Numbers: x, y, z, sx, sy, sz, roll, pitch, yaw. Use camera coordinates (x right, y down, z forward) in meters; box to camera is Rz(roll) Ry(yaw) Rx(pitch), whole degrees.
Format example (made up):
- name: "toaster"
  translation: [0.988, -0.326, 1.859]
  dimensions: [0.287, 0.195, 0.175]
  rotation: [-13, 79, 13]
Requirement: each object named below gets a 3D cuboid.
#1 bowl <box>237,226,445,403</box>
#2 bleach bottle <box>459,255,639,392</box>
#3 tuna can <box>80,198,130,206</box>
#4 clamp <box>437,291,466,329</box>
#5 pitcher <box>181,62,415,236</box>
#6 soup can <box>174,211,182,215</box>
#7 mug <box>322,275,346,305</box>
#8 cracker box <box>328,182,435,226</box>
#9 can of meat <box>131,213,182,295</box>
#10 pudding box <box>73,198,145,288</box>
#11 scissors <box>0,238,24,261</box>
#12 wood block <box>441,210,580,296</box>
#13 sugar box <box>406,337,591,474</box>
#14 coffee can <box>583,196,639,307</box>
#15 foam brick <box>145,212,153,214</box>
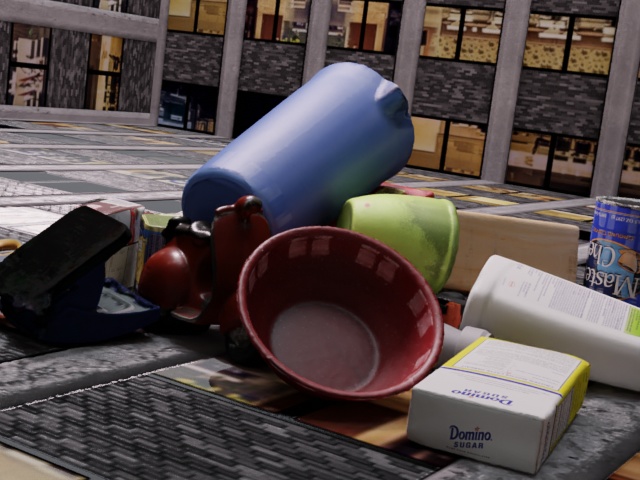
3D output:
- name: "bowl"
  translation: [0.010, 0.067, 0.815]
  dimensions: [0.162, 0.055, 0.162]
  rotation: [10, 48, -11]
- name: "bleach bottle"
  translation: [0.254, 0.091, 0.932]
  dimensions: [0.251, 0.068, 0.102]
  rotation: [19, 30, 15]
- name: "tuna can"
  translation: [-0.224, -0.002, 1.127]
  dimensions: [0.086, 0.086, 0.033]
  rotation: [8, 6, 8]
- name: "clamp"
  translation: [0.106, 0.067, 1.066]
  dimensions: [0.164, 0.036, 0.210]
  rotation: [4, 2, -20]
- name: "pitcher"
  translation: [-0.027, -0.064, 1.032]
  dimensions: [0.145, 0.149, 0.242]
  rotation: [22, 39, 25]
- name: "soup can"
  translation: [-0.150, -0.002, 1.250]
  dimensions: [0.068, 0.068, 0.102]
  rotation: [8, 10, 9]
- name: "mug"
  translation: [0.000, 0.058, 0.922]
  dimensions: [0.093, 0.081, 0.117]
  rotation: [4, 9, -19]
- name: "cracker box"
  translation: [-0.007, 0.001, 1.104]
  dimensions: [0.213, 0.072, 0.164]
  rotation: [-25, 26, -34]
- name: "can of meat"
  translation: [-0.150, 0.022, 1.034]
  dimensions: [0.057, 0.084, 0.102]
  rotation: [4, 8, -14]
- name: "pudding box"
  translation: [-0.211, 0.009, 1.047]
  dimensions: [0.039, 0.090, 0.113]
  rotation: [11, 8, 10]
- name: "scissors"
  translation: [-0.297, 0.030, 1.034]
  dimensions: [0.202, 0.016, 0.096]
  rotation: [14, 27, 38]
- name: "wood block"
  translation: [0.184, 0.018, 1.222]
  dimensions: [0.205, 0.090, 0.091]
  rotation: [7, -5, -22]
- name: "sugar box"
  translation: [0.134, 0.116, 0.778]
  dimensions: [0.093, 0.048, 0.176]
  rotation: [11, 13, 23]
- name: "coffee can"
  translation: [0.357, 0.027, 1.224]
  dimensions: [0.103, 0.140, 0.103]
  rotation: [7, 9, -1]
- name: "foam brick"
  translation: [-0.222, -0.004, 1.253]
  dimensions: [0.051, 0.053, 0.078]
  rotation: [5, 8, -10]
